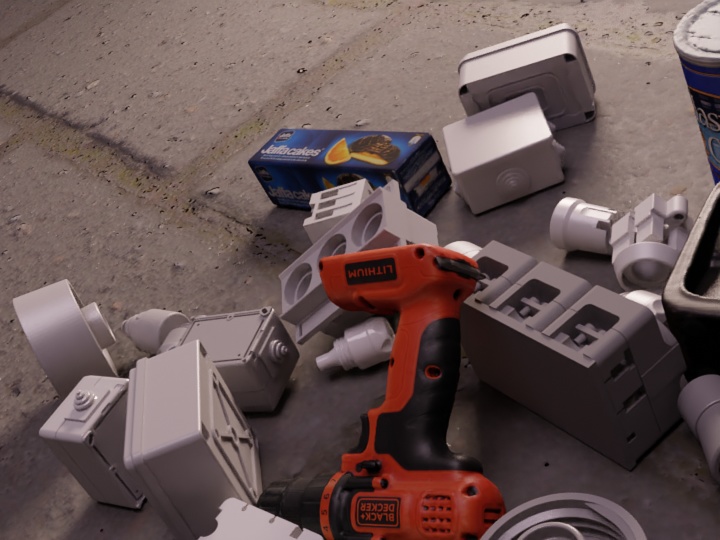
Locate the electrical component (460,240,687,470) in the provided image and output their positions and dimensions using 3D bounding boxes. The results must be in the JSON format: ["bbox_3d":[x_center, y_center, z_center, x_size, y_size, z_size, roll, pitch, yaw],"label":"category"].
[{"bbox_3d":[0.128,0.047,0.685,0.062,0.089,0.150,-38,33,-16],"label":"electrical component"}]

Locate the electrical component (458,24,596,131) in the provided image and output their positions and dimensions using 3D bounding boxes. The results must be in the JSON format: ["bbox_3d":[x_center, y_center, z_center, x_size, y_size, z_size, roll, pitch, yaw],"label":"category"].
[{"bbox_3d":[0.152,-0.168,0.981,0.113,0.078,0.057,-14,38,20],"label":"electrical component"}]

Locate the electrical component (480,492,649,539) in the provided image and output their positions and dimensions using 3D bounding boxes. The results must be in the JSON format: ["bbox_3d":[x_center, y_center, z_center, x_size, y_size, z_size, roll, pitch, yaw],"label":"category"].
[{"bbox_3d":[0.106,0.166,0.560,0.108,0.060,0.108,-19,33,13],"label":"electrical component"}]

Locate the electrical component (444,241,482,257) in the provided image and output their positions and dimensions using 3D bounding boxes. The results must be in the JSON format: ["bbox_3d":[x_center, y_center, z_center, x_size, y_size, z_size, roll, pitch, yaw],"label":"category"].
[{"bbox_3d":[0.083,0.009,0.806,0.055,0.055,0.047,-34,29,-9],"label":"electrical component"}]

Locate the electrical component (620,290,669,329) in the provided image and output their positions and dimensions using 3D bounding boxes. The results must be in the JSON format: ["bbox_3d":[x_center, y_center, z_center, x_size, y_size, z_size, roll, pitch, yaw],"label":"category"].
[{"bbox_3d":[0.181,0.034,0.707,0.043,0.043,0.062,-39,30,-17],"label":"electrical component"}]

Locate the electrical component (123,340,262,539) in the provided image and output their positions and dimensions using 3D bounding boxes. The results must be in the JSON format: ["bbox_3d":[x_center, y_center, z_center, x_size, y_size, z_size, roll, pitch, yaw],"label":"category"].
[{"bbox_3d":[-0.112,0.123,0.738,0.056,0.108,0.108,-22,32,4],"label":"electrical component"}]

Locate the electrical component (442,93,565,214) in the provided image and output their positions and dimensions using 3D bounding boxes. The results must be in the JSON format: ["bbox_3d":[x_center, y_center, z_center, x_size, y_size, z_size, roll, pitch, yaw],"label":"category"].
[{"bbox_3d":[0.125,-0.100,0.933,0.100,0.048,0.099,-21,33,11],"label":"electrical component"}]

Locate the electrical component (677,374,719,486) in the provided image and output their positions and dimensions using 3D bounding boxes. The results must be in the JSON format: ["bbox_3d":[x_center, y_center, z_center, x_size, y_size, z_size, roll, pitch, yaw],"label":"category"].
[{"bbox_3d":[0.208,0.089,0.612,0.044,0.044,0.065,-25,28,5],"label":"electrical component"}]

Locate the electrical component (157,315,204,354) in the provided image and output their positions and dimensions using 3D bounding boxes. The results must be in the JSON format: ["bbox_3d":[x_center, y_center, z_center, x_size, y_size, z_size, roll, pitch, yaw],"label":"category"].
[{"bbox_3d":[-0.143,0.065,0.905,0.043,0.043,0.062,-9,36,28],"label":"electrical component"}]

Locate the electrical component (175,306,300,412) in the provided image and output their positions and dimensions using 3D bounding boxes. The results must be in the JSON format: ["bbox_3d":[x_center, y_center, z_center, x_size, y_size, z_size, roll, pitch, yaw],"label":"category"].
[{"bbox_3d":[-0.092,0.073,0.838,0.096,0.061,0.061,-8,37,28],"label":"electrical component"}]

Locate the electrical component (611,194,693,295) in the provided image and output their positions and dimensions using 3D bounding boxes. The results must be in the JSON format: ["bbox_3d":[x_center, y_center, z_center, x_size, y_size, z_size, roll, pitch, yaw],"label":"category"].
[{"bbox_3d":[0.203,-0.014,0.750,0.066,0.048,0.055,-45,21,46],"label":"electrical component"}]

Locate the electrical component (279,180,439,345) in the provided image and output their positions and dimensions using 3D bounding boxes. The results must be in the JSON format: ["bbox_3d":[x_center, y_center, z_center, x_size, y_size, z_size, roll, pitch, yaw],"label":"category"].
[{"bbox_3d":[0.000,0.000,0.822,0.121,0.063,0.078,-40,38,32],"label":"electrical component"}]

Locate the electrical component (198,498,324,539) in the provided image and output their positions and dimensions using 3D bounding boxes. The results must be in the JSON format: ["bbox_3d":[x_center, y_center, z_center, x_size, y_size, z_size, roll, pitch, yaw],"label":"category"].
[{"bbox_3d":[-0.054,0.186,0.655,0.089,0.055,0.050,10,49,43],"label":"electrical component"}]

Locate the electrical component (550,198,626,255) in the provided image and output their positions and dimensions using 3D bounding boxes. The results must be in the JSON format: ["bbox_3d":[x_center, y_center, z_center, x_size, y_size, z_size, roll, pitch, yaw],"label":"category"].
[{"bbox_3d":[0.173,-0.032,0.810,0.046,0.040,0.040,15,51,40],"label":"electrical component"}]

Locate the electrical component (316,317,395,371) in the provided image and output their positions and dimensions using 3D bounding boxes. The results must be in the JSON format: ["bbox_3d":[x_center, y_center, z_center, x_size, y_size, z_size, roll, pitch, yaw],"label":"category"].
[{"bbox_3d":[-0.004,0.060,0.816,0.061,0.035,0.035,-24,32,10],"label":"electrical component"}]

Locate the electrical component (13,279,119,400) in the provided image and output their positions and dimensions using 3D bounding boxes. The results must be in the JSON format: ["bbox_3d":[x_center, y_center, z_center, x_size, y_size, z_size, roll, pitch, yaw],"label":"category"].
[{"bbox_3d":[-0.249,0.059,0.937,0.060,0.108,0.108,-28,32,-11],"label":"electrical component"}]

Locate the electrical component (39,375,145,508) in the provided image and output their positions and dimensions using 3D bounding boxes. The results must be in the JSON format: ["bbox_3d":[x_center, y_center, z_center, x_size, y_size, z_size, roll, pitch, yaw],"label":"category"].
[{"bbox_3d":[-0.193,0.124,0.808,0.061,0.096,0.061,0,42,37],"label":"electrical component"}]

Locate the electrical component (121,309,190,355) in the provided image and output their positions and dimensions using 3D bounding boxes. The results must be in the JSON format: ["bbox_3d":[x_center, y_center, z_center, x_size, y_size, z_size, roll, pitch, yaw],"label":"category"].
[{"bbox_3d":[-0.183,0.054,0.952,0.078,0.040,0.040,5,45,41],"label":"electrical component"}]
